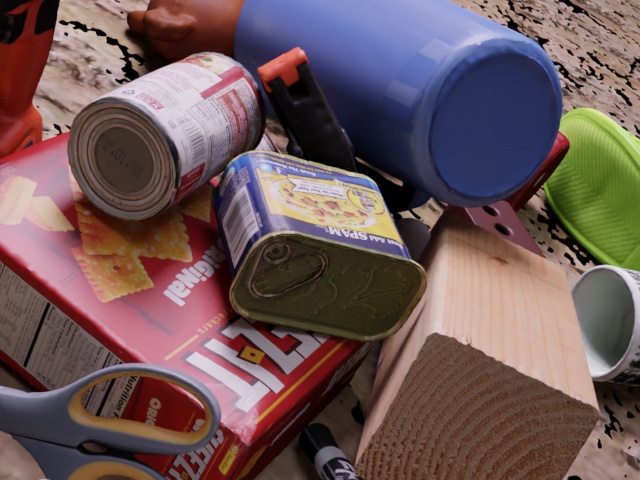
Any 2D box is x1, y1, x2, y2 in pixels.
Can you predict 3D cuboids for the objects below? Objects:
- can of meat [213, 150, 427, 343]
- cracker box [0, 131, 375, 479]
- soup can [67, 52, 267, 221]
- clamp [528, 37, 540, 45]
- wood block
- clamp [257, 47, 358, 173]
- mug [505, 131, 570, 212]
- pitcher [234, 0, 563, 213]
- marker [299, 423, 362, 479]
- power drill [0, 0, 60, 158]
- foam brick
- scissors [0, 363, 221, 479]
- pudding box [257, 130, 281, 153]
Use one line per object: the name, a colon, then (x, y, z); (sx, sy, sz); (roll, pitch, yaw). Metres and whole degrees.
can of meat: (-0.004, 0.001, 0.573); (0.102, 0.057, 0.084); (13, 33, -25)
cracker box: (-0.089, 0.028, 0.589); (0.214, 0.072, 0.164); (36, 34, 13)
soup can: (-0.081, -0.058, 0.582); (0.068, 0.069, 0.102); (33, 32, 9)
clamp: (0.081, -0.134, 0.934); (0.165, 0.036, 0.209); (9, 36, 31)
wood block: (0.087, 0.067, 0.600); (0.091, 0.090, 0.206); (26, 19, 0)
clamp: (-0.002, -0.057, 0.659); (0.039, 0.171, 0.120); (-32, 44, -9)
mug: (0.143, -0.067, 0.877); (0.081, 0.093, 0.117); (42, 62, 14)
pitcher: (0.049, -0.101, 0.720); (0.149, 0.145, 0.243); (34, 4, -35)
marker: (0.014, 0.127, 0.539); (0.020, 0.020, 0.121); (11, 14, -23)
power drill: (-0.181, -0.108, 0.606); (0.057, 0.188, 0.184); (26, 32, -4)
foam brick: (0.122, 0.011, 0.777); (0.052, 0.051, 0.078); (7, 38, -30)
scissors: (-0.144, 0.096, 0.494); (0.202, 0.096, 0.016); (-2, 4, 8)
pudding box: (-0.038, -0.043, 0.709); (0.114, 0.039, 0.090); (54, -3, 38)
